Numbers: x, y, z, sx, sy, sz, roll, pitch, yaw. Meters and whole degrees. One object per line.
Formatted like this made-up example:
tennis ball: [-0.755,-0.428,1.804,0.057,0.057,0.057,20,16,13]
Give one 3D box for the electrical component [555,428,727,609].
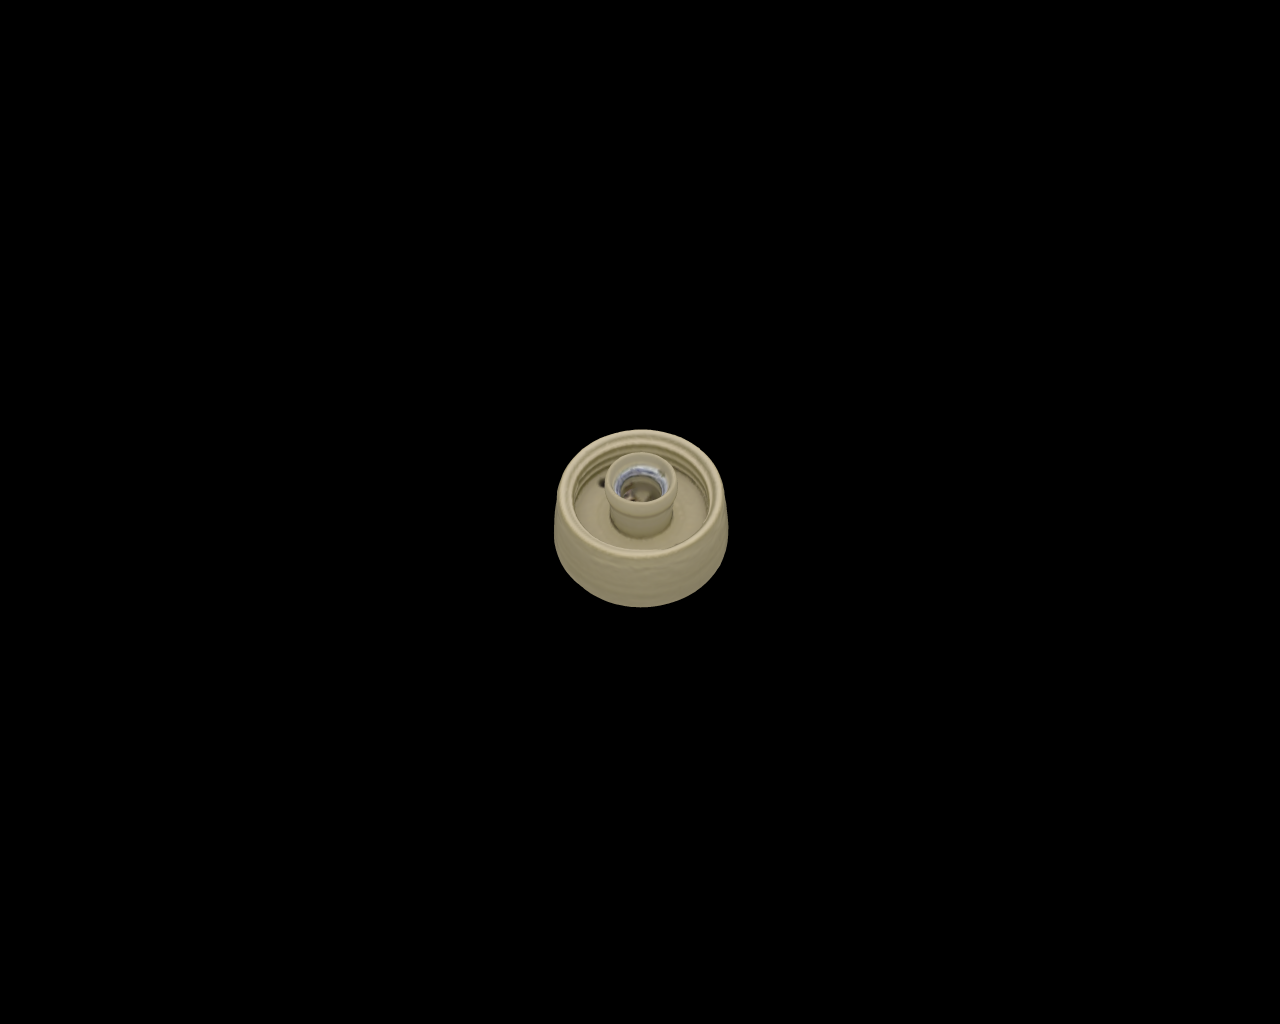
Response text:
electrical component: [0.001,-0.003,0.650,0.108,0.108,0.060,0,-37,0]
